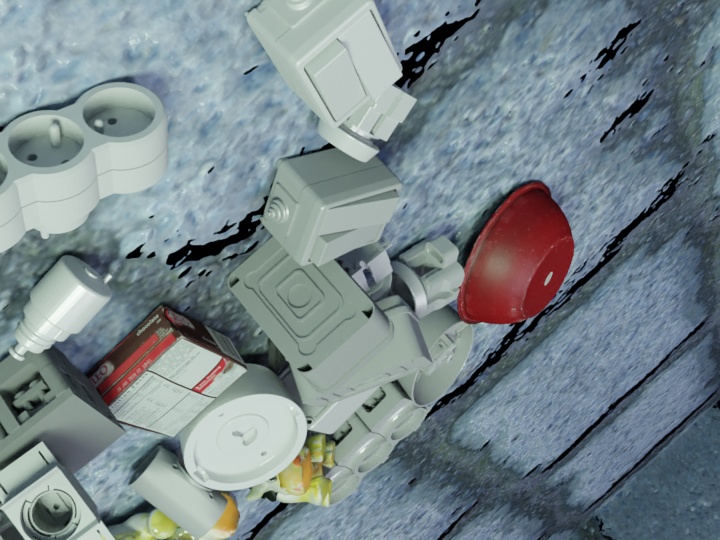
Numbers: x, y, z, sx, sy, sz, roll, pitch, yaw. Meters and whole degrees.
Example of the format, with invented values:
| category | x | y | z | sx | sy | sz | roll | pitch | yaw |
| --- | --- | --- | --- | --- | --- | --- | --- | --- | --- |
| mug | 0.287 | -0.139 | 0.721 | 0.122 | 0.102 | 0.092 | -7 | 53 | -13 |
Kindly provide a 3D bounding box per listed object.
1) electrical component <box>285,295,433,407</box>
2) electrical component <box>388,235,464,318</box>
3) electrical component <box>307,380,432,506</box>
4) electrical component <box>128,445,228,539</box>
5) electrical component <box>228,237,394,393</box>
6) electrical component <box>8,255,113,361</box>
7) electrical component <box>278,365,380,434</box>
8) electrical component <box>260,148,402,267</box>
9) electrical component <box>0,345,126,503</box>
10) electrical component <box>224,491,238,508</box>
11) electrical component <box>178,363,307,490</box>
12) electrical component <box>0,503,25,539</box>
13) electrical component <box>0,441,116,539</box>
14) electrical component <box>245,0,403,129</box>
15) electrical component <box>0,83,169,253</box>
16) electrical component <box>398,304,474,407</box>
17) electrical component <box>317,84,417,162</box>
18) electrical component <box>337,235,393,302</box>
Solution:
| category | x | y | z | sx | sy | sz | roll | pitch | yaw |
| --- | --- | --- | --- | --- | --- | --- | --- | --- | --- |
| electrical component | -0.001 | 0.071 | 0.925 | 0.113 | 0.057 | 0.078 | -22 | 166 | 7 |
| electrical component | 0.054 | 0.011 | 0.983 | 0.057 | 0.058 | 0.078 | -29 | 151 | -31 |
| electrical component | -0.003 | 0.178 | 1.151 | 0.150 | 0.061 | 0.089 | -46 | 154 | 7 |
| electrical component | -0.160 | 0.190 | 0.951 | 0.044 | 0.077 | 0.079 | -48 | -169 | 0 |
| electrical component | -0.037 | 0.029 | 0.824 | 0.078 | 0.113 | 0.057 | -42 | 151 | -2 |
| electrical component | -0.194 | 0.026 | 0.685 | 0.078 | 0.040 | 0.040 | -46 | 154 | 8 |
| electrical component | -0.022 | 0.099 | 1.006 | 0.096 | 0.061 | 0.061 | -46 | 154 | 7 |
| electrical component | -0.024 | -0.046 | 0.786 | 0.096 | 0.061 | 0.061 | -19 | 146 | -38 |
| electrical component | -0.250 | 0.123 | 0.729 | 0.150 | 0.061 | 0.089 | -39 | 154 | -7 |
| electrical component | -0.142 | 0.239 | 1.076 | 0.040 | 0.040 | 0.078 | -36 | 153 | -13 |
| electrical component | -0.106 | 0.129 | 0.926 | 0.108 | 0.060 | 0.108 | -14 | 129 | -17 |
| electrical component | -0.229 | 0.202 | 0.667 | 0.079 | 0.121 | 0.063 | -28 | 148 | -26 |
| electrical component | -0.197 | 0.154 | 0.694 | 0.042 | 0.081 | 0.064 | -36 | -178 | -11 |
| electrical component | -0.020 | -0.139 | 0.652 | 0.062 | 0.061 | 0.096 | -41 | 154 | -2 |
| electrical component | -0.170 | -0.045 | 0.597 | 0.138 | 0.052 | 0.073 | -28 | 150 | -27 |
| electrical component | 0.074 | 0.084 | 1.112 | 0.099 | 0.064 | 0.099 | -32 | 152 | -20 |
| electrical component | 0.002 | -0.109 | 0.746 | 0.055 | 0.048 | 0.066 | -57 | 151 | 12 |
| electrical component | 0.000 | 0.000 | 0.907 | 0.066 | 0.048 | 0.055 | -38 | 146 | -9 |
